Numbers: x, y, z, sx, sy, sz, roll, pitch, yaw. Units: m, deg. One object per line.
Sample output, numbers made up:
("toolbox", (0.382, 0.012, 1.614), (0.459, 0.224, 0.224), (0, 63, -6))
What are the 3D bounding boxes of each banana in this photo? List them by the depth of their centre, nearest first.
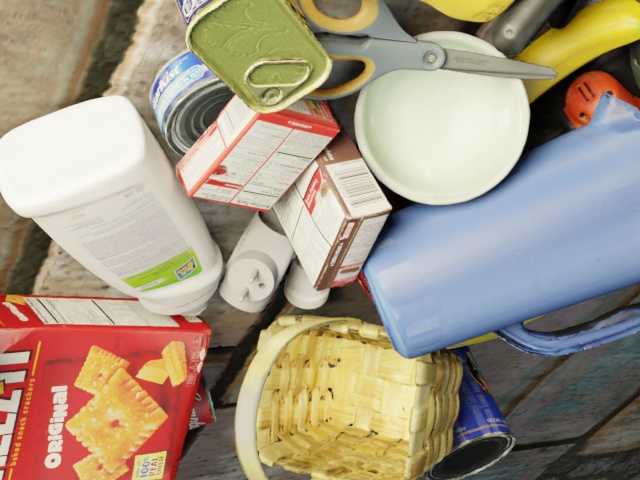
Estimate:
("banana", (0.166, -0.124, 0.793), (0.198, 0.069, 0.037), (-33, 111, 34))

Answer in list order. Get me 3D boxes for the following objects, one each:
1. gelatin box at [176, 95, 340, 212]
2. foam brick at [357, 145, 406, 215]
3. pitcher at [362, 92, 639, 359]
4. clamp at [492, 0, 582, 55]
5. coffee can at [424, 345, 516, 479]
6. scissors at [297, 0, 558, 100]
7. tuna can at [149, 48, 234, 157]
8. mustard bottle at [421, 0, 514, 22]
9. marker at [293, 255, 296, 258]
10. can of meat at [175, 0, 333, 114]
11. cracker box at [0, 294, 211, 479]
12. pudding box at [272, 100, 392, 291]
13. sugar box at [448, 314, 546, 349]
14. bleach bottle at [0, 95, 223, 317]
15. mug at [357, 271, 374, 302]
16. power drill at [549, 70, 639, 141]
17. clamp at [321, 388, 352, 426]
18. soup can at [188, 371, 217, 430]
("gelatin box", (-0.042, -0.061, 0.715), (0.073, 0.030, 0.089), (9, 136, -44))
("foam brick", (0.021, -0.029, 0.848), (0.078, 0.053, 0.051), (-30, 148, 11))
("pitcher", (0.157, 0.010, 0.818), (0.243, 0.149, 0.145), (-22, 154, 1))
("clamp", (0.172, -0.191, 0.687), (0.120, 0.039, 0.172), (-47, 169, -48))
("coffee can", (0.132, 0.173, 1.139), (0.102, 0.140, 0.103), (-17, 148, -11))
("scissors", (0.064, -0.138, 0.697), (0.201, 0.016, 0.096), (-9, 118, -11))
("tuna can", (-0.068, -0.092, 0.714), (0.086, 0.034, 0.086), (-17, 148, -11))
("mustard bottle", (0.045, -0.186, 0.624), (0.191, 0.058, 0.096), (1, 134, -34))
("marker", (-0.006, 0.001, 0.908), (0.121, 0.020, 0.020), (-19, 148, -8))
("can of meat", (-0.046, -0.135, 0.616), (0.057, 0.084, 0.102), (-32, 147, 12))
("cracker box", (-0.206, 0.132, 0.858), (0.213, 0.072, 0.164), (5, 108, -38))
("pudding box", (0.000, -0.034, 0.771), (0.039, 0.113, 0.090), (-11, 147, -26))
("sugar box", (0.167, 0.069, 1.044), (0.093, 0.048, 0.176), (-11, 169, -19))
("bleach bottle", (-0.136, -0.002, 0.780), (0.102, 0.068, 0.251), (-21, 151, 0))
("mug", (0.092, 0.020, 0.945), (0.082, 0.093, 0.117), (-43, 165, 20))
("power drill", (0.217, -0.054, 0.939), (0.188, 0.057, 0.184), (-41, 141, 20))
("clamp", (0.029, 0.204, 1.217), (0.165, 0.036, 0.209), (-33, 145, 16))
("soup can", (-0.154, 0.151, 0.989), (0.102, 0.068, 0.068), (-16, 148, -11))
